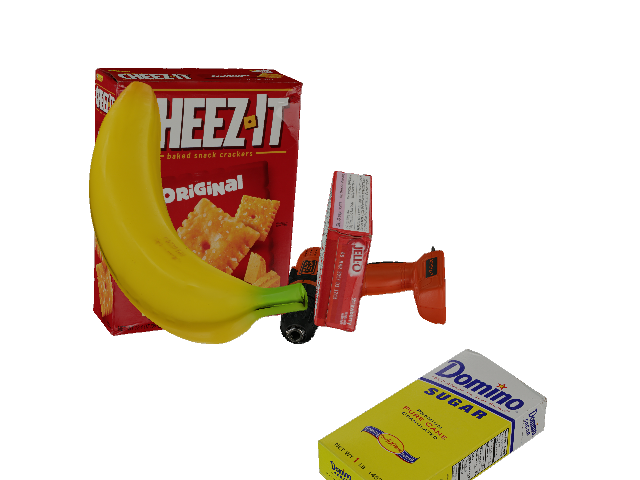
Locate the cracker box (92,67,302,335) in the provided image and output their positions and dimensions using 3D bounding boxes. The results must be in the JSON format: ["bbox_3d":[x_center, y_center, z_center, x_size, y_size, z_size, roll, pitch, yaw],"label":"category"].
[{"bbox_3d":[-0.105,-0.035,0.906,0.163,0.214,0.072,-4,20,-27],"label":"cracker box"}]

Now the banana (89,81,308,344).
[{"bbox_3d":[-0.078,-0.010,0.526,0.069,0.037,0.198,-28,49,-13],"label":"banana"}]

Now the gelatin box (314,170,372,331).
[{"bbox_3d":[0.016,0.006,0.707,0.030,0.073,0.089,8,29,-2],"label":"gelatin box"}]

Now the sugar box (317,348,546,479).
[{"bbox_3d":[0.094,0.160,0.882,0.176,0.048,0.093,-29,42,-29],"label":"sugar box"}]

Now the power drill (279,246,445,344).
[{"bbox_3d":[0.051,0.061,1.230,0.188,0.057,0.184,0,28,8],"label":"power drill"}]
